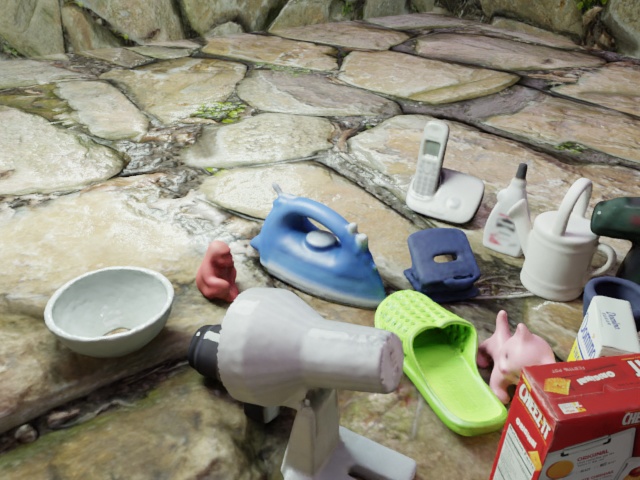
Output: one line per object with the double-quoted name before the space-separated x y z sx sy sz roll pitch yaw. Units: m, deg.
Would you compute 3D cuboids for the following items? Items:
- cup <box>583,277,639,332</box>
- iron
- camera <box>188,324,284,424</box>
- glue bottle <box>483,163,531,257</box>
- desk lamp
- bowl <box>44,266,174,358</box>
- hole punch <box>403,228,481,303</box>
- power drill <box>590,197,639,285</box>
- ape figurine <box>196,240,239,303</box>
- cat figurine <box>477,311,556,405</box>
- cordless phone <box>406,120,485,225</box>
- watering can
"cup" 0.425 0.116 0.807 0.117 0.095 0.092 16 34 21
"iron" 0.008 0.003 0.921 0.257 0.141 0.119 24 38 31
"camera" -0.089 0.137 0.735 0.136 0.101 0.143 14 33 19
"glue bottle" 0.339 -0.056 1.008 0.078 0.173 0.037 19 36 26
"desk lamp" 0.004 0.162 0.592 0.202 0.214 0.118 16 34 22
"bowl" -0.284 0.110 0.793 0.167 0.075 0.167 2 31 -1
"hole punch" 0.199 0.040 0.922 0.109 0.091 0.101 -6 32 -13
"power drill" 0.514 0.026 0.851 0.229 0.208 0.076 14 34 19
"ape figurine" -0.157 0.044 0.892 0.076 0.092 0.078 13 33 17
"cat figurine" 0.250 0.144 0.728 0.067 0.118 0.127 -2 32 -6
"cordless phone" 0.250 -0.132 1.115 0.147 0.185 0.094 18 35 24
"watering can" 0.382 -0.010 0.915 0.172 0.194 0.101 14 33 19
